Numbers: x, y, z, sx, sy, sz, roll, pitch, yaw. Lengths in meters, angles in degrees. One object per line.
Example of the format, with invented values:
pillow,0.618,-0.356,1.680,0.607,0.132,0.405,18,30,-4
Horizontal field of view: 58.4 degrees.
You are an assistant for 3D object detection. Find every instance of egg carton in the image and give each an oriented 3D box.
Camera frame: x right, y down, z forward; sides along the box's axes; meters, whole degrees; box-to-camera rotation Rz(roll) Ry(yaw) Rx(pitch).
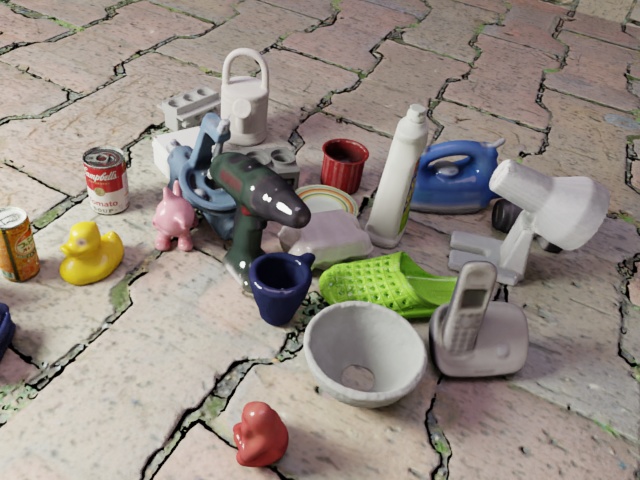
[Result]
egg carton,0.009,0.003,0.967,0.151,0.069,0.107,-10,44,-22

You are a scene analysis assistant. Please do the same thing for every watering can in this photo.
watering can,-0.153,-0.298,1.188,0.101,0.194,0.172,-11,44,-22

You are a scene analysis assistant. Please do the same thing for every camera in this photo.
camera,0.403,-0.060,1.097,0.137,0.101,0.143,6,40,-5

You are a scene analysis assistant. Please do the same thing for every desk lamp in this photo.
desk lamp,0.342,-0.028,0.960,0.203,0.213,0.118,13,40,4

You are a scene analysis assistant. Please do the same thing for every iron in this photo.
iron,0.240,-0.137,1.122,0.259,0.141,0.118,-4,42,-16

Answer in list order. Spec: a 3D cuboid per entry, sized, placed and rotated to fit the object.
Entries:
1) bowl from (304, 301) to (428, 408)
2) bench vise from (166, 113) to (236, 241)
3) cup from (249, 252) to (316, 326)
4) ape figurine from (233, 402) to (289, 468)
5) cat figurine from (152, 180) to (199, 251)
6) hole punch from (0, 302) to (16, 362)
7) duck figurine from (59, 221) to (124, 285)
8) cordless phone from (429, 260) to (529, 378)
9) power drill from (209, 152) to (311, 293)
bowl,0.056,0.167,0.782,0.167,0.075,0.167,6,40,-5
bench vise,-0.203,-0.126,0.958,0.207,0.220,0.122,26,43,18
cup,-0.053,0.074,0.853,0.091,0.095,0.118,33,45,25
ape figurine,-0.073,0.223,0.678,0.076,0.092,0.078,19,41,11
cat figurine,-0.236,-0.045,0.936,0.067,0.118,0.127,2,41,-9
hole punch,-0.454,0.115,0.726,0.101,0.091,0.108,4,41,-6
duck figurine,-0.351,0.008,0.875,0.077,0.086,0.105,29,44,21
cordless phone,0.236,0.106,0.804,0.148,0.185,0.094,-1,41,-13
power drill,-0.094,-0.025,0.871,0.076,0.208,0.229,-21,49,-31
